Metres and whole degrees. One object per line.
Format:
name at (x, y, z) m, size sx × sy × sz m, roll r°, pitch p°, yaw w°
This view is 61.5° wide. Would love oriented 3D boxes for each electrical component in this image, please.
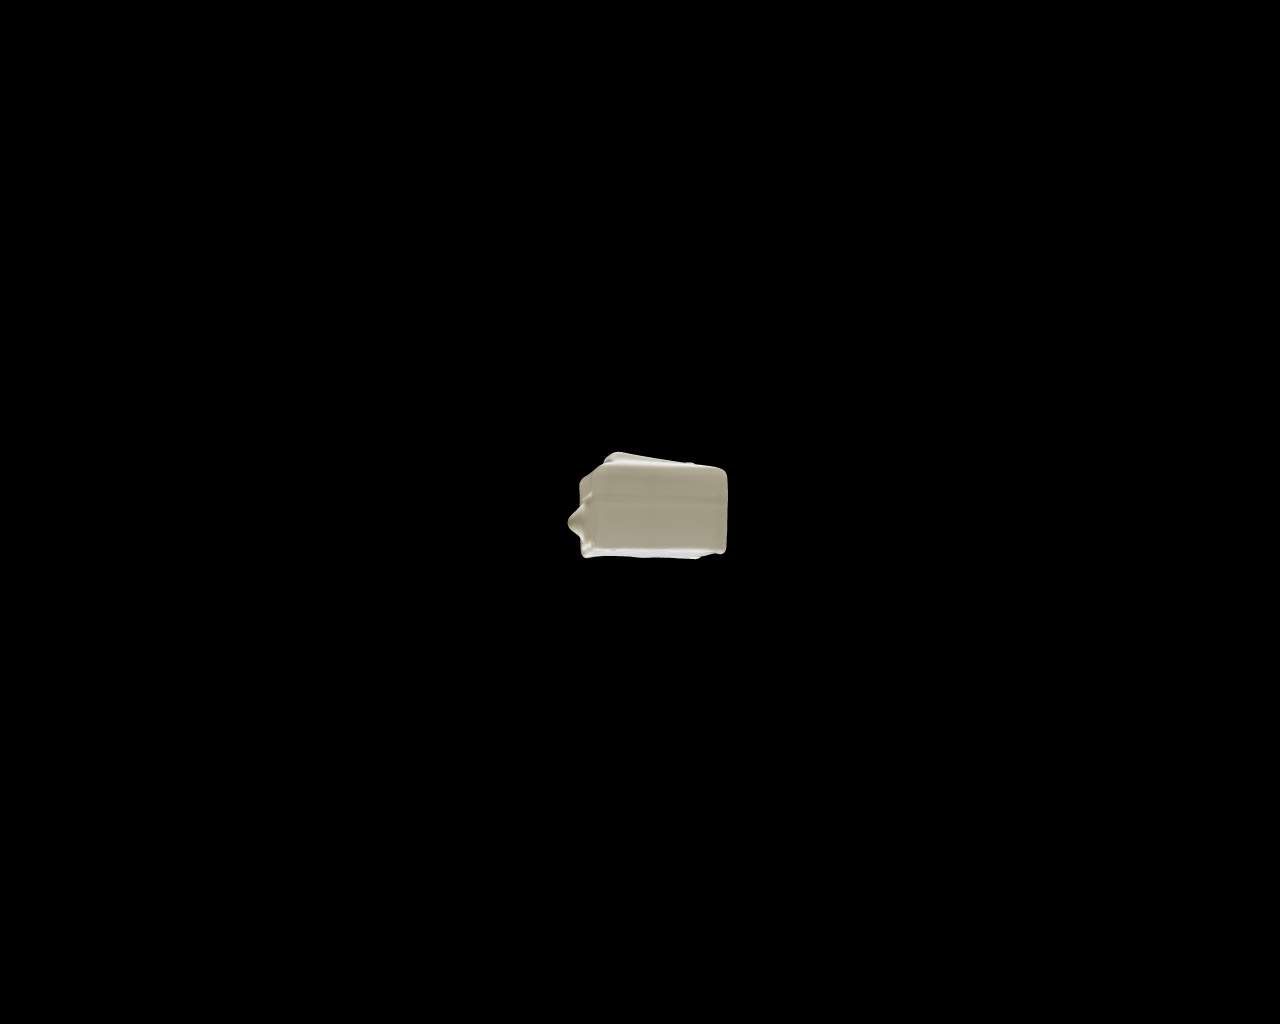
electrical component at (0.001, -0.003, 0.650) m, size 0.096 × 0.061 × 0.061 m, roll 2°, pitch -7°, yaw -14°
